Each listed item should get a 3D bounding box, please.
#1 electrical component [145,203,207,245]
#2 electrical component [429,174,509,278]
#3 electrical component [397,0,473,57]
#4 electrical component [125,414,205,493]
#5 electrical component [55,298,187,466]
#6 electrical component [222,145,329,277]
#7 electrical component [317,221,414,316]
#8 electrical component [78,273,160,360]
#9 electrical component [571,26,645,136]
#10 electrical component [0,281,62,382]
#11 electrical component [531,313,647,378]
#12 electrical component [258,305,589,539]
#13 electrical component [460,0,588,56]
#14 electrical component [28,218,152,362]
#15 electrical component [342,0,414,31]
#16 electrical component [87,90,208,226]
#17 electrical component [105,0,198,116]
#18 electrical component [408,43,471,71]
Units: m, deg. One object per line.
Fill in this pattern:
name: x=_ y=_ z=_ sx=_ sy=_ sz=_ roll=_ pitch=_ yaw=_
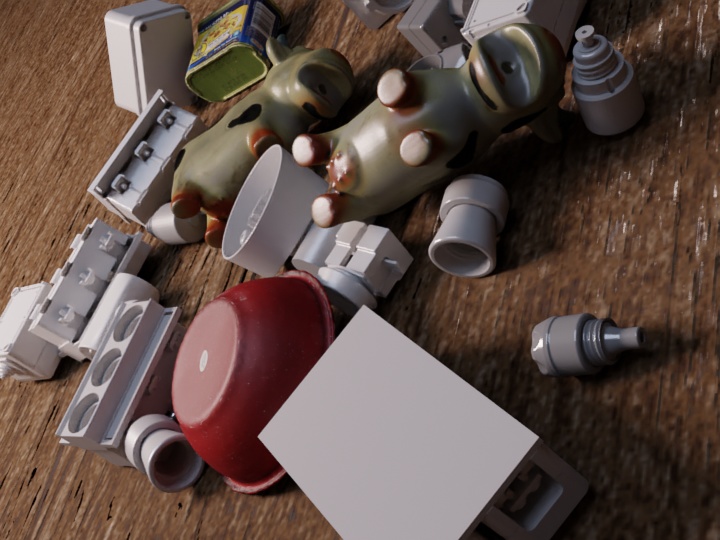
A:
electrical component: x=-0.176 y=-0.043 z=1.014 sx=0.078 sy=0.040 sz=0.040 roll=-5 pitch=54 yaw=46
electrical component: x=0.073 y=-0.029 z=0.709 sx=0.045 sy=0.045 sz=0.055 roll=-15 pitch=47 yaw=41
electrical component: x=0.086 y=-0.213 z=0.872 sx=0.083 sy=0.047 sz=0.076 roll=-56 pitch=33 yaw=-10
electrical component: x=-0.146 y=0.135 z=0.800 sx=0.045 sy=0.045 sz=0.055 roll=-55 pitch=33 yaw=-9
electrical component: x=-0.183 y=0.092 z=0.868 sx=0.079 sy=0.063 sz=0.121 roll=-8 pitch=51 yaw=45
electrical component: x=-0.069 y=-0.044 z=0.850 sx=0.099 sy=0.064 sz=0.099 roll=-57 pitch=7 yaw=12
electrical component: x=0.000 y=0.000 z=0.763 sx=0.066 sy=0.048 sz=0.055 roll=15 pitch=65 yaw=45
electrical component: x=-0.204 y=0.045 z=0.954 sx=0.079 sy=0.044 sz=0.077 roll=-5 pitch=54 yaw=47
electrical component: x=0.154 y=-0.121 z=0.683 sx=0.040 sy=0.078 sz=0.040 roll=-18 pitch=44 yaw=18
electrical component: x=-0.320 y=0.068 z=1.050 sx=0.062 sy=0.061 sz=0.096 roll=-10 pitch=50 yaw=44
electrical component: x=0.127 y=0.040 z=0.589 sx=0.061 sy=0.035 sz=0.035 roll=-11 pitch=49 yaw=40
electrical component: x=0.030 y=0.108 z=0.609 sx=0.105 sy=0.060 sz=0.186 roll=-51 pitch=33 yaw=-2
electrical component: x=0.123 y=-0.186 z=0.791 sx=0.062 sy=0.061 sz=0.096 roll=-8 pitch=51 yaw=45
electrical component: x=-0.257 y=0.017 z=1.019 sx=0.079 sy=0.063 sz=0.121 roll=-24 pitch=38 yaw=59
electrical component: x=0.044 y=-0.319 z=0.973 sx=0.186 sy=0.105 sz=0.060 roll=-40 pitch=35 yaw=15
electrical component: x=-0.209 y=-0.108 z=1.088 sx=0.063 sy=0.078 sz=0.121 roll=27 pitch=77 yaw=26
electrical component: x=-0.225 y=-0.230 z=1.171 sx=0.057 sy=0.113 sz=0.078 roll=24 pitch=38 yaw=36
electrical component: x=0.060 y=-0.124 z=0.817 sx=0.077 sy=0.044 sz=0.079 roll=-32 pitch=37 yaw=25
